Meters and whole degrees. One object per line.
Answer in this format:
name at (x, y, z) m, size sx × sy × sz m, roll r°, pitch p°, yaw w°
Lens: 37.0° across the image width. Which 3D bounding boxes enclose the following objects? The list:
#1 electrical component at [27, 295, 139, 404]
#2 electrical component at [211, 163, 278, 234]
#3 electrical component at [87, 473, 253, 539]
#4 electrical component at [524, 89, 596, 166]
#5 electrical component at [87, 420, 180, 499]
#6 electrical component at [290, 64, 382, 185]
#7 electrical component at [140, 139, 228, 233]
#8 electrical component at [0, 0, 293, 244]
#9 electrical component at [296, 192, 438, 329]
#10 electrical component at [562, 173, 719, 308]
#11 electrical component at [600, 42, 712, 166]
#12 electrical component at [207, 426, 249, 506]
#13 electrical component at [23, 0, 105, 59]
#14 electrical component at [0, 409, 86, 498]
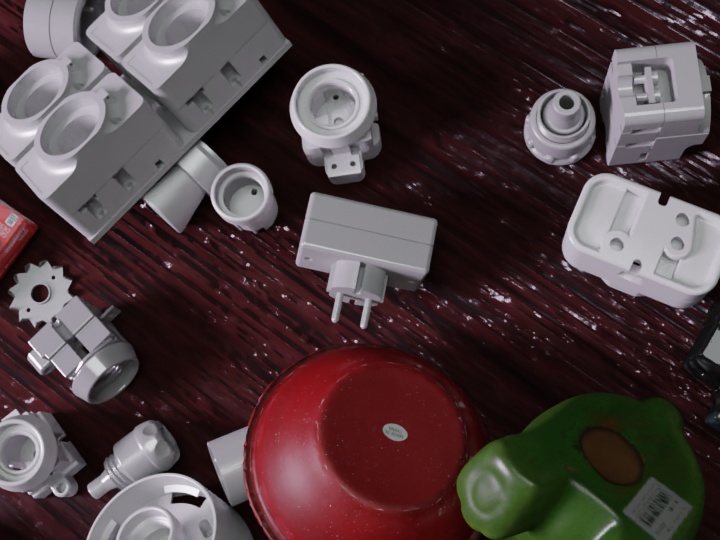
electrical component at (-0.180, 0.055, 0.713) m, size 0.066 × 0.048 × 0.055 m, roll -45°, pitch 70°, yaw -4°
electrical component at (-0.076, -0.046, 0.723) m, size 0.040 × 0.046 × 0.040 m, roll -1°, pitch 78°, yaw 5°
electrical component at (-0.119, 0.180, 0.671) m, size 0.099 × 0.064 × 0.099 m, roll -12°, pitch 49°, yaw 14°
electrical component at (0.133, -0.099, 0.704) m, size 0.048 × 0.062 × 0.048 m, roll -1°, pitch 78°, yaw 5°
electrical component at (-0.150, 0.126, 0.700) m, size 0.061 × 0.035 × 0.035 m, roll -36°, pitch 77°, yaw 1°
electrical component at (-0.016, -0.103, 0.723) m, size 0.058 × 0.057 × 0.078 m, roll -8°, pitch 77°, yaw 4°
electrical component at (-0.120, -0.060, 0.731) m, size 0.045 × 0.045 × 0.055 m, roll 41°, pitch 84°, yaw 12°
electrical component at (-0.153, -0.124, 0.719) m, size 0.186 × 0.060 × 0.105 m, roll -46°, pitch 50°, yaw -5°
electrical component at (0.000, 0.000, 0.694) m, size 0.083 × 0.047 × 0.075 m, roll 12°, pitch 73°, yaw -4°
electrical component at (0.180, -0.016, 0.683) m, size 0.095 × 0.059 × 0.053 m, roll 23°, pitch 81°, yaw 11°
electrical component at (0.188, -0.104, 0.685) m, size 0.056 × 0.089 × 0.050 m, roll -5°, pitch 78°, yaw 5°
electrical component at (-0.052, 0.115, 0.686) m, size 0.081 × 0.043 × 0.043 m, roll -21°, pitch 76°, yaw -14°
electrical component at (-0.219, -0.219, 0.771) m, size 0.074 × 0.052 × 0.138 m, roll 8°, pitch 79°, yaw 8°
electrical component at (-0.214, 0.119, 0.697) m, size 0.048 × 0.055 × 0.066 m, roll -38°, pitch 77°, yaw -3°
